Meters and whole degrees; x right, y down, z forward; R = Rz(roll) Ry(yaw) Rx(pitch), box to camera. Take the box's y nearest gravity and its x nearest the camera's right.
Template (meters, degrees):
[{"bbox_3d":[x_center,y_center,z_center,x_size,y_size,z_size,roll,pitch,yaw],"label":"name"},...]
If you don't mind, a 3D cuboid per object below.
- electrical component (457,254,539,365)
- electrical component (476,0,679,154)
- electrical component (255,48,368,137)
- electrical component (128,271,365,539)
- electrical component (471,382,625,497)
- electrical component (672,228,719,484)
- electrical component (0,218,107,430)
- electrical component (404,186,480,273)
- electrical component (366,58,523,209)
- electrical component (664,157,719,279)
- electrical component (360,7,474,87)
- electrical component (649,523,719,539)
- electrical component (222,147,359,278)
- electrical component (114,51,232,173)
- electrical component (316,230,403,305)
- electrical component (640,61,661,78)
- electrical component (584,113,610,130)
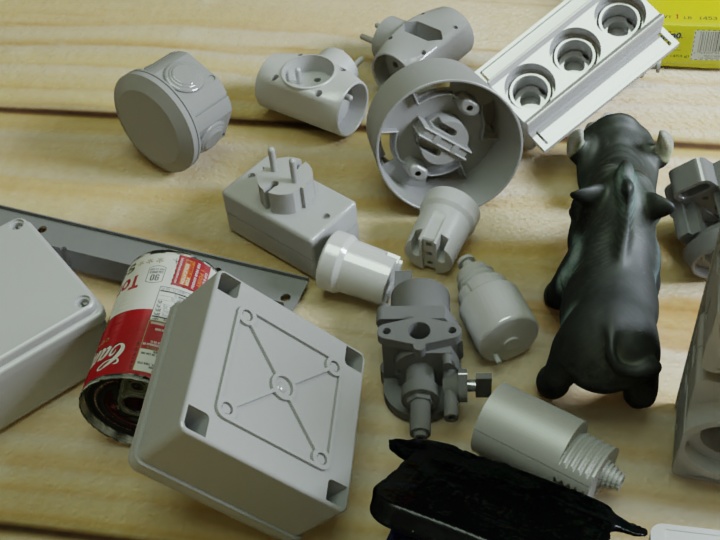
[{"bbox_3d":[0.080,0.021,0.670,0.040,0.040,0.078,-16,48,-10],"label":"electrical component"},{"bbox_3d":[0.154,-0.145,0.775,0.121,0.063,0.078,-39,72,-2],"label":"electrical component"},{"bbox_3d":[-0.027,-0.146,0.831,0.077,0.044,0.079,23,54,24],"label":"electrical component"},{"bbox_3d":[-0.058,0.074,0.585,0.109,0.056,0.108,33,42,-25],"label":"electrical component"},{"bbox_3d":[0.107,0.099,0.593,0.081,0.043,0.043,25,54,25],"label":"electrical component"},{"bbox_3d":[0.223,0.044,0.536,0.105,0.186,0.060,8,49,13],"label":"electrical component"},{"bbox_3d":[-0.227,0.036,0.673,0.109,0.056,0.109,-32,53,-23],"label":"electrical component"},{"bbox_3d":[0.054,-0.026,0.718,0.040,0.040,0.046,16,57,19],"label":"electrical component"},{"bbox_3d":[0.055,-0.093,0.742,0.099,0.099,0.064,-15,42,-9],"label":"electrical component"},{"bbox_3d":[0.232,-0.030,0.686,0.058,0.078,0.057,-28,54,38],"label":"electrical component"},{"bbox_3d":[0.036,-0.178,0.856,0.079,0.043,0.077,30,56,29],"label":"electrical component"},{"bbox_3d":[0.209,0.177,0.499,0.150,0.061,0.089,5,48,10],"label":"electrical component"},{"bbox_3d":[-0.048,-0.050,0.723,0.083,0.075,0.047,29,56,28],"label":"electrical component"},{"bbox_3d":[-0.138,-0.117,0.792,0.080,0.080,0.051,27,50,26],"label":"electrical component"},{"bbox_3d":[0.000,0.000,0.698,0.046,0.040,0.040,20,52,15],"label":"electrical component"},{"bbox_3d":[0.191,-0.161,0.829,0.078,0.040,0.040,8,49,12],"label":"electrical component"},{"bbox_3d":[0.174,-0.076,0.749,0.043,0.043,0.062,8,49,12],"label":"electrical component"}]
